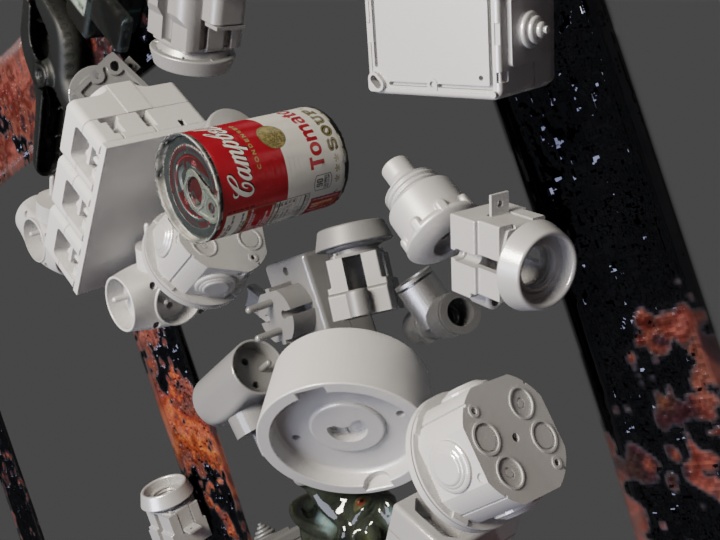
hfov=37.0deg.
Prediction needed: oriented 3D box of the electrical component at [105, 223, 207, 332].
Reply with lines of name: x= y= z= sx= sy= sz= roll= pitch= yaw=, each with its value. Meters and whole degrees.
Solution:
electrical component: x=-0.150 y=-0.001 z=0.817 sx=0.044 sy=0.077 sz=0.079 roll=22 pitch=121 yaw=44

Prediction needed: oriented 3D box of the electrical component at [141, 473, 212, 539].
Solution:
electrical component: x=-0.166 y=0.215 z=0.953 sx=0.066 sy=0.048 sz=0.055 roll=2 pitch=114 yaw=50

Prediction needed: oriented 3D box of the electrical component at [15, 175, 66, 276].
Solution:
electrical component: x=-0.276 y=-0.047 z=0.976 sx=0.077 sy=0.044 sz=0.079 roll=39 pitch=132 yaw=34

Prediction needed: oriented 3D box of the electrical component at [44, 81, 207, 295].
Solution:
electrical component: x=-0.181 y=-0.064 z=0.817 sx=0.061 sy=0.089 sz=0.150 roll=49 pitch=137 yaw=25

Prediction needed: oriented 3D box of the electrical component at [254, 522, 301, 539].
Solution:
electrical component: x=-0.051 y=0.232 z=0.806 sx=0.061 sy=0.062 sz=0.096 roll=-39 pitch=74 yaw=50

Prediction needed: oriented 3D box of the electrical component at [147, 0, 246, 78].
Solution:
electrical component: x=-0.110 y=-0.164 z=0.716 sx=0.078 sy=0.058 sz=0.057 roll=33 pitch=126 yaw=37

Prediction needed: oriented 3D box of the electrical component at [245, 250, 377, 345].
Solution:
electrical component: x=-0.040 y=0.025 z=0.694 sx=0.047 sy=0.077 sz=0.065 roll=-17 pitch=92 yaw=52

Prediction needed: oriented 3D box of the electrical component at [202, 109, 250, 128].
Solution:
electrical component: x=-0.100 y=-0.080 z=0.753 sx=0.078 sy=0.040 sz=0.040 roll=-40 pitch=73 yaw=50

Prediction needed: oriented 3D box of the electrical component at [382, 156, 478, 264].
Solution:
electrical component: x=0.035 y=-0.037 z=0.606 sx=0.062 sy=0.048 sz=0.048 roll=56 pitch=140 yaw=29

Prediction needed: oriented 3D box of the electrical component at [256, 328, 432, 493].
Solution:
electrical component: x=-0.006 y=0.081 z=0.662 sx=0.060 sy=0.108 sz=0.108 roll=-85 pitch=15 yaw=-46

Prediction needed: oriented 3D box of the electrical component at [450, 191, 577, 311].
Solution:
electrical component: x=0.079 y=-0.006 z=0.563 sx=0.055 sy=0.048 sz=0.066 roll=24 pitch=123 yaw=52

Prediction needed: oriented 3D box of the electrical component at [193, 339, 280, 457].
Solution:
electrical component: x=-0.084 y=0.102 z=0.807 sx=0.077 sy=0.043 sz=0.079 roll=-41 pitch=73 yaw=50

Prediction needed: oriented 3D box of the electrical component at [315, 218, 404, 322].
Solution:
electrical component: x=0.000 y=0.000 z=0.653 sx=0.048 sy=0.066 sz=0.055 roll=-13 pitch=86 yaw=11

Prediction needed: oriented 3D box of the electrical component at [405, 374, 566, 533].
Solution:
electrical component: x=0.069 y=0.100 z=0.593 sx=0.051 sy=0.080 sz=0.080 roll=-37 pitch=76 yaw=45

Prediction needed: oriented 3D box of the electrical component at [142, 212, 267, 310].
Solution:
electrical component: x=-0.109 y=-0.017 z=0.759 sx=0.051 sy=0.080 sz=0.080 roll=-43 pitch=71 yaw=44

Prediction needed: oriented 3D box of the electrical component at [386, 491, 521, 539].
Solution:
electrical component: x=0.053 y=0.171 z=0.652 sx=0.047 sy=0.066 sz=0.076 roll=36 pitch=130 yaw=36

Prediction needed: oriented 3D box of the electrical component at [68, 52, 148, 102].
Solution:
electrical component: x=-0.199 y=-0.137 z=0.836 sx=0.048 sy=0.066 sz=0.055 roll=44 pitch=164 yaw=-20

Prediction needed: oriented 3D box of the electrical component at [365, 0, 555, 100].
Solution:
electrical component: x=0.057 y=-0.121 z=0.535 sx=0.096 sy=0.061 sz=0.061 roll=11 pitch=113 yaw=40
